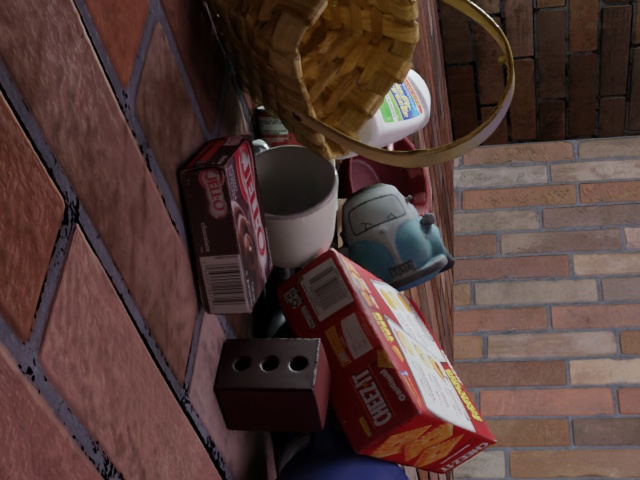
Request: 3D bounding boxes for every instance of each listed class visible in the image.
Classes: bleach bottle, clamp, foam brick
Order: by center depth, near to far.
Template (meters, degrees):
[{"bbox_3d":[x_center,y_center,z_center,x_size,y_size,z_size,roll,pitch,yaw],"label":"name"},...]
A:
[{"bbox_3d":[-0.035,0.112,0.820,0.053,0.078,0.051,-81,165,-47],"label":"foam brick"},{"bbox_3d":[-0.032,0.063,0.952,0.120,0.039,0.171,58,26,-77],"label":"clamp"},{"bbox_3d":[0.062,-0.152,1.139,0.102,0.068,0.250,63,26,-2],"label":"bleach bottle"}]

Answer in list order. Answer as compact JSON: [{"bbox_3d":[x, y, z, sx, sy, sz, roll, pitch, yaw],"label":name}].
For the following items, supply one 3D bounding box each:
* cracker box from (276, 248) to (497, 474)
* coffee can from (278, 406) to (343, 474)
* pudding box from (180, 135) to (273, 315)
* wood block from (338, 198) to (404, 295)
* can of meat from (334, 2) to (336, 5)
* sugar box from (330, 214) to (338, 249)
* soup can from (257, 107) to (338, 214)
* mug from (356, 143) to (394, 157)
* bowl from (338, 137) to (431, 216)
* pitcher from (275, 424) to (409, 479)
[{"bbox_3d":[0.061,0.116,0.945,0.164,0.072,0.213,61,13,27],"label":"cracker box"},{"bbox_3d":[0.022,0.190,1.030,0.140,0.103,0.103,-68,153,-66],"label":"coffee can"},{"bbox_3d":[-0.066,-0.013,0.786,0.090,0.039,0.113,-65,151,-68],"label":"pudding box"},{"bbox_3d":[0.047,0.044,1.231,0.206,0.090,0.091,-77,161,-53],"label":"wood block"},{"bbox_3d":[0.004,-0.256,1.139,0.084,0.057,0.102,32,42,-74],"label":"can of meat"},{"bbox_3d":[-0.007,0.001,1.079,0.093,0.048,0.176,-7,97,-81],"label":"sugar box"},{"bbox_3d":[-0.020,-0.073,0.972,0.068,0.068,0.102,-51,138,-74],"label":"soup can"},{"bbox_3d":[0.045,-0.142,1.289,0.117,0.081,0.093,-42,128,-76],"label":"mug"},{"bbox_3d":[0.073,-0.066,1.383,0.161,0.055,0.162,14,70,-44],"label":"bowl"},{"bbox_3d":[-0.003,0.256,0.820,0.145,0.149,0.242,-55,171,12],"label":"pitcher"}]
